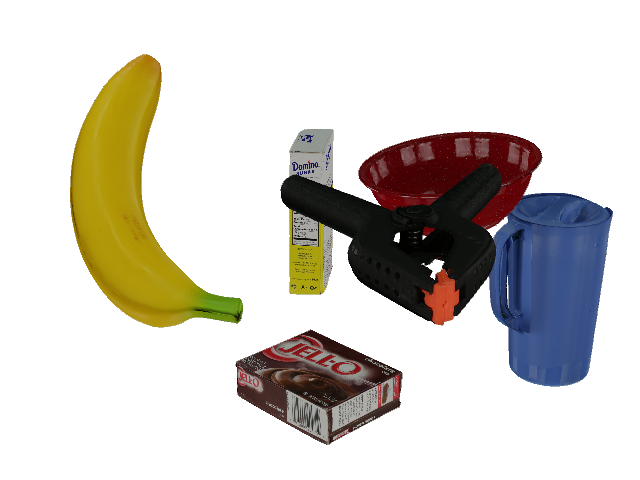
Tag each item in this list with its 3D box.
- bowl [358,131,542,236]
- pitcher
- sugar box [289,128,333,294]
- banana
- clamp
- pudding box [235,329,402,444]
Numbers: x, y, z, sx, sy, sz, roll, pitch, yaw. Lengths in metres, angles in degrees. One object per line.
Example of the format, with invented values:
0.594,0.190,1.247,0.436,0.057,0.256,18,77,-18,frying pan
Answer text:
0.117,-0.046,0.949,0.162,0.055,0.162,-8,23,3,bowl
0.300,0.068,1.411,0.149,0.243,0.145,4,21,12,pitcher
-0.011,-0.034,1.243,0.048,0.176,0.093,1,22,8,sugar box
-0.099,-0.024,0.567,0.069,0.198,0.037,-11,-37,-16,banana
0.052,-0.005,0.718,0.164,0.036,0.210,-2,25,2,clamp
-0.002,0.120,0.894,0.089,0.039,0.114,-21,32,-40,pudding box
